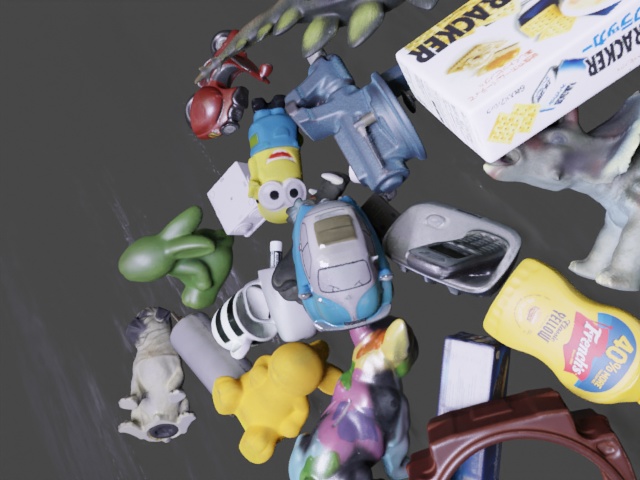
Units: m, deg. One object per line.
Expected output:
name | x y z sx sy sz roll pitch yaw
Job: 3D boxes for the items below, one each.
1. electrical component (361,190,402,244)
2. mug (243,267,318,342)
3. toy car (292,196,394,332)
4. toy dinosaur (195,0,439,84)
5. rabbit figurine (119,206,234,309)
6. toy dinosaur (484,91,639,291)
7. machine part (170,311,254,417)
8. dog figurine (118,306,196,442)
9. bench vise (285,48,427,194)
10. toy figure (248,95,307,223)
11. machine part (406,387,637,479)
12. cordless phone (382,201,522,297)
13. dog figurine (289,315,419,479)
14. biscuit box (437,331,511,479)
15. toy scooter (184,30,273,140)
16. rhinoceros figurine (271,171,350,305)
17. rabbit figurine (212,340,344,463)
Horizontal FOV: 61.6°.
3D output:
electrical component | 0.079 -0.025 0.687 0.063 0.094 0.021 41 155 3
mug | -0.048 0.088 0.749 0.081 0.109 0.107 157 100 -70
toy car | 0.023 0.013 0.597 0.109 0.102 0.161 -11 68 -2
toy dinosaur | 0.039 -0.311 0.645 0.472 0.105 0.198 -18 37 33
rabbit figurine | -0.218 0.031 0.834 0.159 0.170 0.121 -42 65 28
toy dinosaur | 0.350 -0.030 0.460 0.405 0.131 0.192 16 97 30
machine part | -0.160 0.191 0.841 0.243 0.079 0.079 38 109 31
dog figurine | -0.280 0.231 0.934 0.191 0.121 0.172 -108 27 -49
bench vise | 0.087 -0.182 0.662 0.241 0.128 0.224 -31 59 9
toy figure | -0.060 -0.114 0.779 0.082 0.089 0.180 -12 77 13
machine part | 0.198 0.260 0.517 0.201 0.087 0.201 -19 87 11
cordless phone | 0.119 0.012 0.579 0.147 0.184 0.088 25 107 35
dog figurine | 0.047 0.187 0.634 0.109 0.191 0.219 16 113 42
biscuit box | 0.170 0.210 0.606 0.059 0.062 0.202 6 92 36
toy scooter | -0.140 -0.240 0.854 0.135 0.075 0.183 23 97 34
rhinoceros figurine | -0.001 -0.002 0.708 0.190 0.112 0.073 -66 10 -23
rabbit figurine | -0.038 0.192 0.701 0.122 0.162 0.173 58 141 29
